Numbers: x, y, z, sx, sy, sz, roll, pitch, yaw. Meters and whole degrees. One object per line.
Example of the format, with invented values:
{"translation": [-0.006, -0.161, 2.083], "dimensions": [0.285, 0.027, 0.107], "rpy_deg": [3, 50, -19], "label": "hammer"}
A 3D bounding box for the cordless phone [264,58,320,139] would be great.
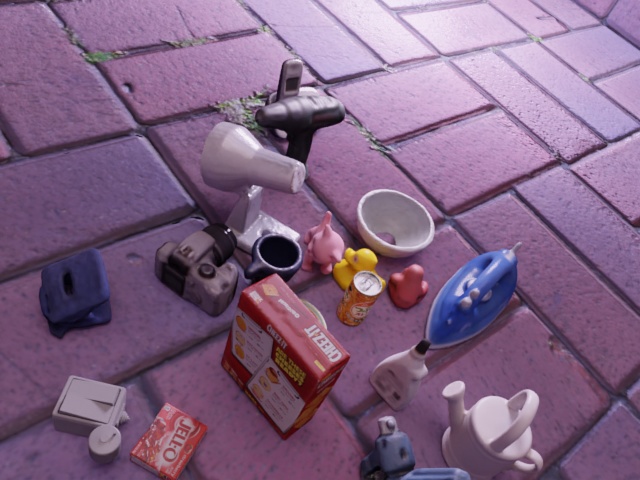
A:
{"translation": [-0.045, -0.326, 1.289], "dimensions": [0.148, 0.185, 0.094], "rpy_deg": [-24, 62, -34], "label": "cordless phone"}

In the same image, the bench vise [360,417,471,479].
{"translation": [0.128, 0.335, 0.771], "dimensions": [0.122, 0.219, 0.207], "rpy_deg": [-24, 63, -34], "label": "bench vise"}

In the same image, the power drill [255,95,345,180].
{"translation": [-0.054, -0.206, 1.169], "dimensions": [0.230, 0.208, 0.075], "rpy_deg": [-28, 65, -36], "label": "power drill"}

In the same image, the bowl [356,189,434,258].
{"translation": [0.145, -0.021, 1.176], "dimensions": [0.168, 0.074, 0.167], "rpy_deg": [10, 49, -12], "label": "bowl"}

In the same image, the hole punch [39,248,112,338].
{"translation": [-0.379, 0.079, 0.886], "dimensions": [0.101, 0.091, 0.108], "rpy_deg": [-10, 55, -27], "label": "hole punch"}

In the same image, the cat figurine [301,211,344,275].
{"translation": [0.010, 0.004, 1.076], "dimensions": [0.067, 0.117, 0.128], "rpy_deg": [12, 48, -10], "label": "cat figurine"}

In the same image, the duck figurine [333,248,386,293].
{"translation": [0.082, 0.056, 1.081], "dimensions": [0.104, 0.086, 0.078], "rpy_deg": [33, 48, 9], "label": "duck figurine"}

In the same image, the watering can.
{"translation": [0.264, 0.290, 0.877], "dimensions": [0.173, 0.194, 0.101], "rpy_deg": [20, 47, -3], "label": "watering can"}

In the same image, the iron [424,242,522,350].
{"translation": [0.297, 0.101, 1.085], "dimensions": [0.118, 0.141, 0.259], "rpy_deg": [41, 50, 15], "label": "iron"}

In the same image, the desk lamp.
{"translation": [-0.117, -0.089, 1.042], "dimensions": [0.203, 0.213, 0.118], "rpy_deg": [29, 48, 6], "label": "desk lamp"}

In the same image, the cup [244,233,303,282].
{"translation": [-0.092, 0.054, 1.011], "dimensions": [0.091, 0.095, 0.118], "rpy_deg": [44, 50, 18], "label": "cup"}

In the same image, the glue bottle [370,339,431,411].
{"translation": [0.138, 0.206, 0.915], "dimensions": [0.037, 0.173, 0.078], "rpy_deg": [-26, 64, -35], "label": "glue bottle"}

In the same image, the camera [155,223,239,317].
{"translation": [-0.191, 0.033, 0.989], "dimensions": [0.143, 0.101, 0.137], "rpy_deg": [33, 48, 9], "label": "camera"}

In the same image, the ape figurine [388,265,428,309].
{"translation": [0.171, 0.082, 1.088], "dimensions": [0.077, 0.092, 0.076], "rpy_deg": [30, 48, 6], "label": "ape figurine"}
